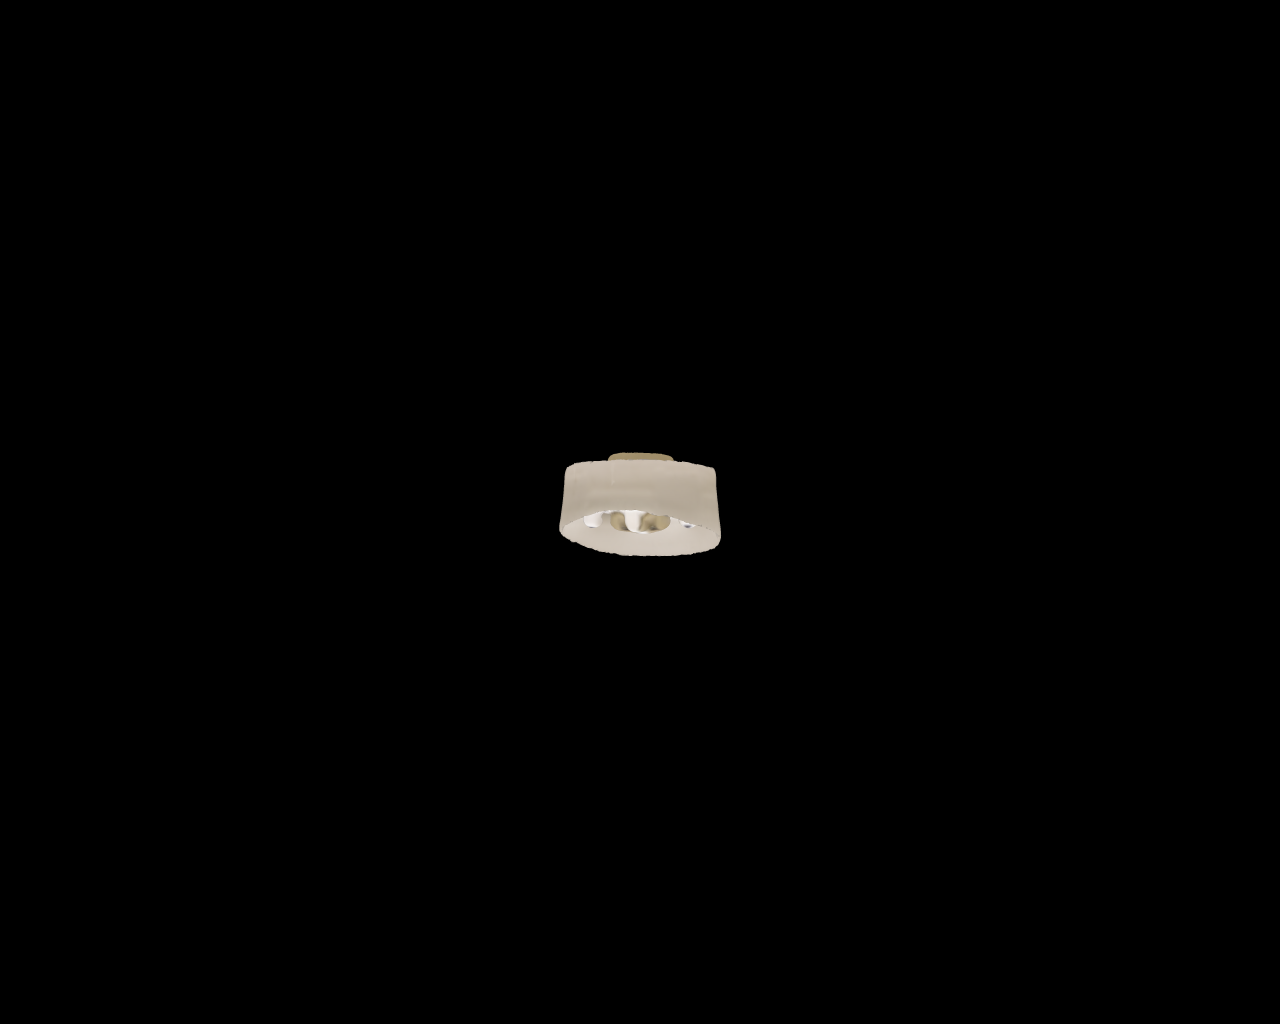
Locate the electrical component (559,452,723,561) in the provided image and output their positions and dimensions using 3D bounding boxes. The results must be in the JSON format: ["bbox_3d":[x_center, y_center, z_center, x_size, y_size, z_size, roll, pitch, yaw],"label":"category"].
[{"bbox_3d":[0.001,-0.003,0.650,0.099,0.064,0.099,0,-3,0],"label":"electrical component"}]
